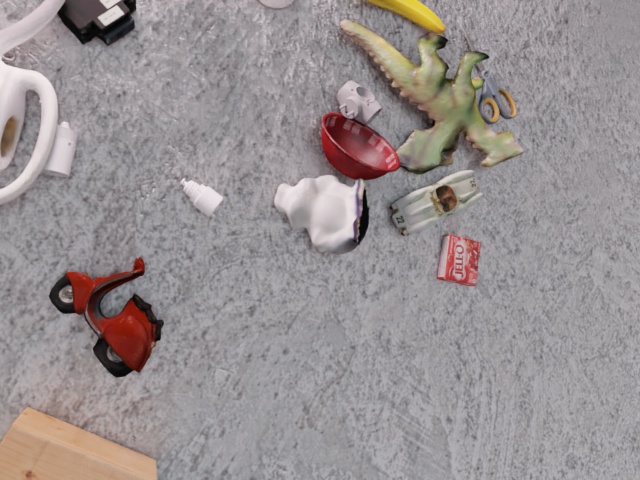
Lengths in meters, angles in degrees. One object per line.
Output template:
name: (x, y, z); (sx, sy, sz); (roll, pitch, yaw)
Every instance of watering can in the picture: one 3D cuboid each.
watering can: (-0.489, -0.222, 0.733); (0.224, 0.103, 0.349); (9, 84, -17)

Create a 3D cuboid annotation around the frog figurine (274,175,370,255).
frog figurine: (0.003, -0.045, 0.900); (0.159, 0.123, 0.137); (3, 92, 17)

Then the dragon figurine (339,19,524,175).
dragon figurine: (0.203, -0.248, 0.987); (0.410, 0.122, 0.243); (15, 87, -8)
